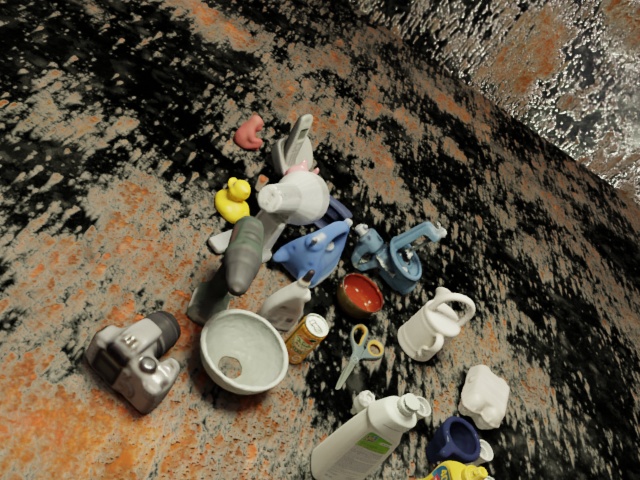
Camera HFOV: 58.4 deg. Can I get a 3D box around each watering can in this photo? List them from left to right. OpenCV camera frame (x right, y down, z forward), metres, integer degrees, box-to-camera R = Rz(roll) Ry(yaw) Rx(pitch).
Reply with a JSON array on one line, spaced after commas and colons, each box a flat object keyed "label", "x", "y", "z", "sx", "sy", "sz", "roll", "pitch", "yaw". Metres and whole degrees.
[{"label": "watering can", "x": 0.271, "y": 0.181, "z": 1.313, "sx": 0.101, "sy": 0.193, "sz": 0.172, "roll": 16, "pitch": 41, "yaw": -28}]

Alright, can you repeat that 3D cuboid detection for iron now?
[{"label": "iron", "x": 0.012, "y": 0.005, "z": 1.324, "sx": 0.118, "sy": 0.141, "sz": 0.259, "roll": 45, "pitch": 36, "yaw": 9}]

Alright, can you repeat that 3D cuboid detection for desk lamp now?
[{"label": "desk lamp", "x": -0.099, "y": -0.047, "z": 1.222, "sx": 0.118, "sy": 0.213, "sz": 0.204, "roll": 48, "pitch": 37, "yaw": 13}]

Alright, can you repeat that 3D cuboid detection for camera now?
[{"label": "camera", "x": -0.275, "y": 0.177, "z": 0.925, "sx": 0.143, "sy": 0.100, "sz": 0.137, "roll": 42, "pitch": 36, "yaw": 5}]

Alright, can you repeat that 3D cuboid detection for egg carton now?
[{"label": "egg carton", "x": 0.376, "y": 0.359, "z": 1.318, "sx": 0.107, "sy": 0.069, "sz": 0.150, "roll": 39, "pitch": 36, "yaw": 1}]

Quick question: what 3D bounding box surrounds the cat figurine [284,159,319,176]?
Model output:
[{"label": "cat figurine", "x": -0.049, "y": -0.157, "z": 1.465, "sx": 0.067, "sy": 0.117, "sz": 0.128, "roll": 50, "pitch": 37, "yaw": 15}]

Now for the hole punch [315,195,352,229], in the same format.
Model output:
[{"label": "hole punch", "x": 0.030, "y": -0.080, "z": 1.474, "sx": 0.108, "sy": 0.091, "sz": 0.101, "roll": 40, "pitch": 36, "yaw": 2}]

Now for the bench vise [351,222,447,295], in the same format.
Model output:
[{"label": "bench vise", "x": 0.189, "y": 0.021, "z": 1.393, "sx": 0.208, "sy": 0.219, "sz": 0.121, "roll": 24, "pitch": 38, "yaw": -19}]

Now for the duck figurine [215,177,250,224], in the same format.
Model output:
[{"label": "duck figurine", "x": -0.187, "y": -0.095, "z": 1.306, "sx": 0.078, "sy": 0.086, "sz": 0.104, "roll": -8, "pitch": 56, "yaw": -45}]

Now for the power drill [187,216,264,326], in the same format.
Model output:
[{"label": "power drill", "x": -0.165, "y": 0.067, "z": 1.046, "sx": 0.076, "sy": 0.208, "sz": 0.229, "roll": 27, "pitch": 38, "yaw": -16}]

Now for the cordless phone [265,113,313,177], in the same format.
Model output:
[{"label": "cordless phone", "x": -0.049, "y": -0.260, "z": 1.519, "sx": 0.094, "sy": 0.185, "sz": 0.148, "roll": 45, "pitch": 36, "yaw": 9}]

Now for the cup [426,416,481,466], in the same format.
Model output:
[{"label": "cup", "x": 0.247, "y": 0.414, "z": 1.126, "sx": 0.118, "sy": 0.095, "sz": 0.091, "roll": -14, "pitch": 61, "yaw": -48}]

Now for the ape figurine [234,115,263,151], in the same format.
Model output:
[{"label": "ape figurine", "x": -0.180, "y": -0.289, "z": 1.516, "sx": 0.076, "sy": 0.092, "sz": 0.077, "roll": 10, "pitch": 45, "yaw": -34}]

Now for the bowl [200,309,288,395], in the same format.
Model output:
[{"label": "bowl", "x": -0.145, "y": 0.211, "z": 1.023, "sx": 0.168, "sy": 0.074, "sz": 0.167, "roll": 23, "pitch": 39, "yaw": -20}]

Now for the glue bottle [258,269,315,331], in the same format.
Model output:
[{"label": "glue bottle", "x": -0.055, "y": 0.113, "z": 1.122, "sx": 0.078, "sy": 0.173, "sz": 0.037, "roll": 19, "pitch": 40, "yaw": -24}]
